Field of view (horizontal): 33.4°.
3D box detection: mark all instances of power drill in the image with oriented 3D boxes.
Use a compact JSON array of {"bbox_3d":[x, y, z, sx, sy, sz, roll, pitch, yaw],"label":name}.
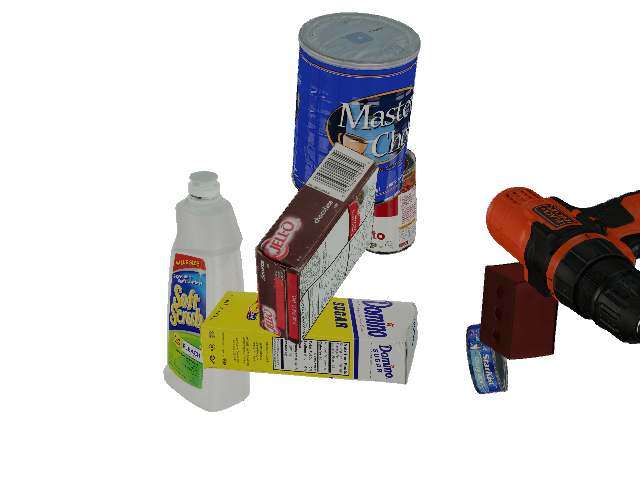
[{"bbox_3d":[0.231,0.001,0.731,0.187,0.057,0.185,-10,29,-18],"label":"power drill"}]

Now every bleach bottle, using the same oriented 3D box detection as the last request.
[{"bbox_3d":[-0.120,0.047,1.095,0.067,0.251,0.103,-20,33,-36],"label":"bleach bottle"}]

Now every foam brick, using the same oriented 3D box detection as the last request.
[{"bbox_3d":[0.184,0.064,0.988,0.051,0.078,0.053,-7,19,-25],"label":"foam brick"}]

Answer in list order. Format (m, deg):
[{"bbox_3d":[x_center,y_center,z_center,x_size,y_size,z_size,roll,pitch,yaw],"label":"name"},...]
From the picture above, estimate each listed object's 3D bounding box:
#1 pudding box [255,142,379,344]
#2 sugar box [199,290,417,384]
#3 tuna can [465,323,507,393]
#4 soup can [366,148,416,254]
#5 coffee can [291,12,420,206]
[{"bbox_3d":[-0.002,0.003,0.737,0.039,0.113,0.090,26,-34,17],"label":"pudding box"},{"bbox_3d":[-0.007,0.081,0.922,0.176,0.048,0.093,0,18,10],"label":"sugar box"},{"bbox_3d":[0.201,0.142,1.288,0.034,0.086,0.086,-10,-3,17],"label":"tuna can"},{"bbox_3d":[0.070,-0.045,1.159,0.068,0.102,0.068,-3,35,2],"label":"soup can"},{"bbox_3d":[0.029,-0.114,0.931,0.103,0.140,0.103,3,35,-2],"label":"coffee can"}]
